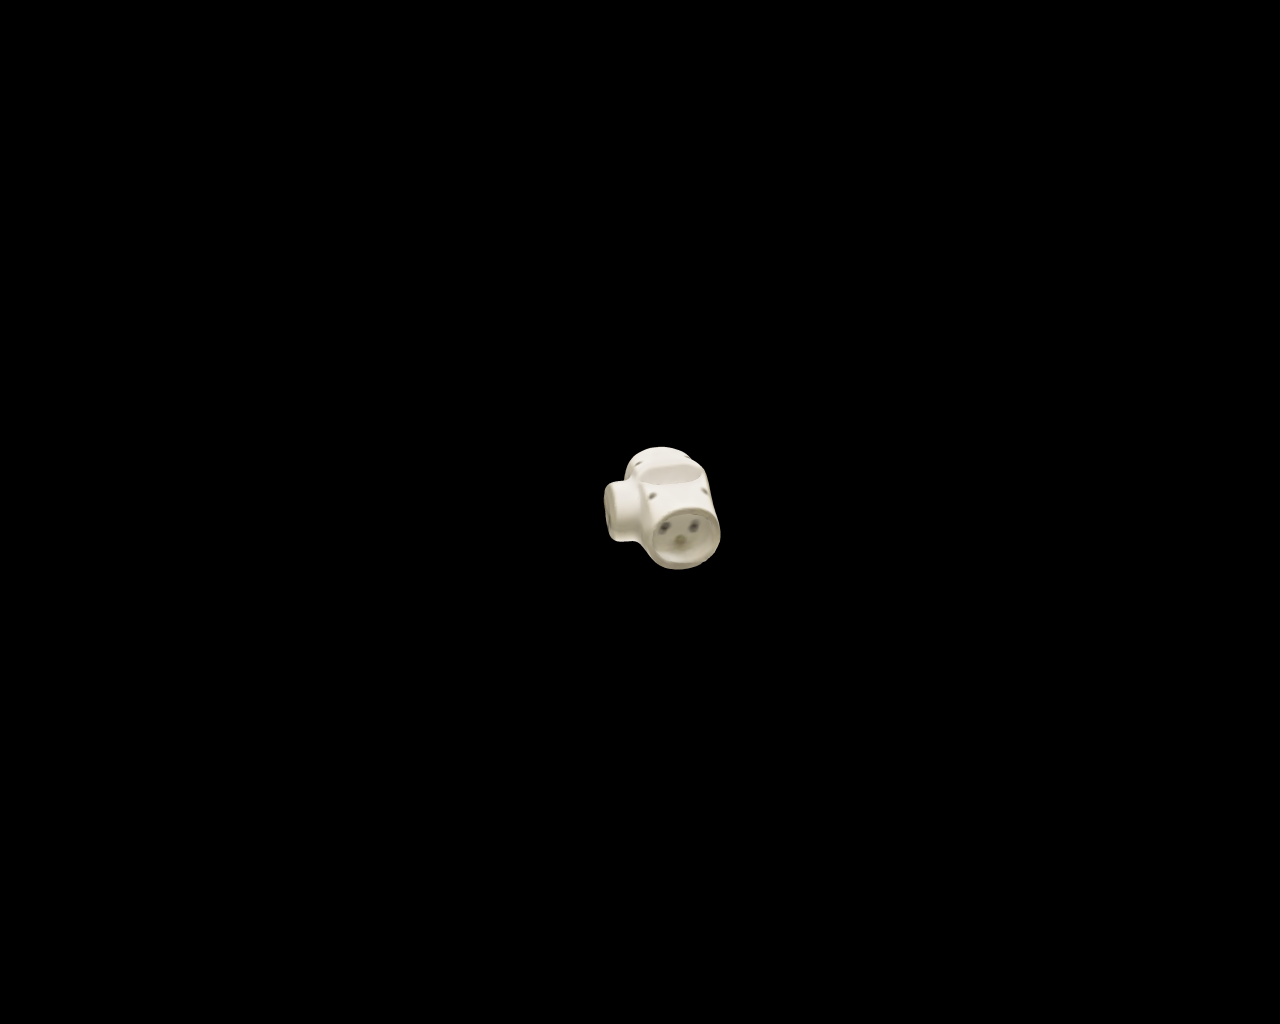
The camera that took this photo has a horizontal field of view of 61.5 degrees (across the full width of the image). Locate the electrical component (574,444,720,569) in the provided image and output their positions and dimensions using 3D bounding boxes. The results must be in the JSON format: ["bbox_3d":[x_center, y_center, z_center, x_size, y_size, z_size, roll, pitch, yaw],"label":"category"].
[{"bbox_3d":[0.001,-0.003,0.650,0.079,0.043,0.077,-6,33,-9],"label":"electrical component"}]
